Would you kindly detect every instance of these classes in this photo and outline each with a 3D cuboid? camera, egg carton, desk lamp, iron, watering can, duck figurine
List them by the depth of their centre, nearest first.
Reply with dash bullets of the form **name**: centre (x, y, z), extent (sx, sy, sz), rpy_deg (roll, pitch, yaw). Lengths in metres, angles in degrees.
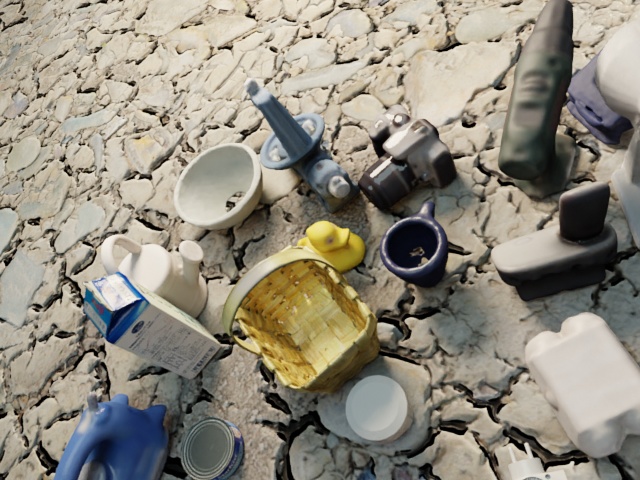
- **egg carton**: centre (0.307, 0.162, 0.651), extent (0.107, 0.070, 0.150), rpy_deg (-30, 55, 7)
- **desk lamp**: centre (0.410, -0.127, 0.677), extent (0.117, 0.214, 0.203), rpy_deg (-14, 58, 17)
- **iron**: centre (-0.315, 0.338, 0.787), extent (0.118, 0.142, 0.258), rpy_deg (5, 65, 26)
- **duck figurine**: centre (0.008, 0.003, 0.863), extent (0.104, 0.086, 0.077), rpy_deg (-2, 62, 23)
- **camera**: centre (0.114, -0.124, 0.877), extent (0.137, 0.101, 0.142), rpy_deg (-40, 54, -1)
- **watering can**: centre (-0.260, 0.053, 0.889), extent (0.173, 0.195, 0.100), rpy_deg (-40, 54, -1)

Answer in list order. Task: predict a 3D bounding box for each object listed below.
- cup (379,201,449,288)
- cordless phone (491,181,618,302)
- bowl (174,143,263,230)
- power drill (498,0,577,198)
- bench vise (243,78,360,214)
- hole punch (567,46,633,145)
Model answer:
- **cup**: centre (0.142, 0.015, 0.791), extent (0.091, 0.095, 0.118), rpy_deg (11, 68, 29)
- **cordless phone**: centre (0.277, -0.009, 0.688), extent (0.147, 0.186, 0.094), rpy_deg (-21, 56, 12)
- **bowl**: centre (-0.163, -0.081, 0.993), extent (0.167, 0.075, 0.167), rpy_deg (-11, 59, 19)
- **power drill**: centre (0.291, -0.161, 0.752), extent (0.075, 0.209, 0.230), rpy_deg (10, 68, 28)
- **bench vise**: centre (-0.024, -0.153, 0.882), extent (0.206, 0.220, 0.121), rpy_deg (26, 76, 33)
- **hole punch**: centre (0.408, -0.206, 0.798), extent (0.101, 0.091, 0.108), rpy_deg (-32, 55, 5)
